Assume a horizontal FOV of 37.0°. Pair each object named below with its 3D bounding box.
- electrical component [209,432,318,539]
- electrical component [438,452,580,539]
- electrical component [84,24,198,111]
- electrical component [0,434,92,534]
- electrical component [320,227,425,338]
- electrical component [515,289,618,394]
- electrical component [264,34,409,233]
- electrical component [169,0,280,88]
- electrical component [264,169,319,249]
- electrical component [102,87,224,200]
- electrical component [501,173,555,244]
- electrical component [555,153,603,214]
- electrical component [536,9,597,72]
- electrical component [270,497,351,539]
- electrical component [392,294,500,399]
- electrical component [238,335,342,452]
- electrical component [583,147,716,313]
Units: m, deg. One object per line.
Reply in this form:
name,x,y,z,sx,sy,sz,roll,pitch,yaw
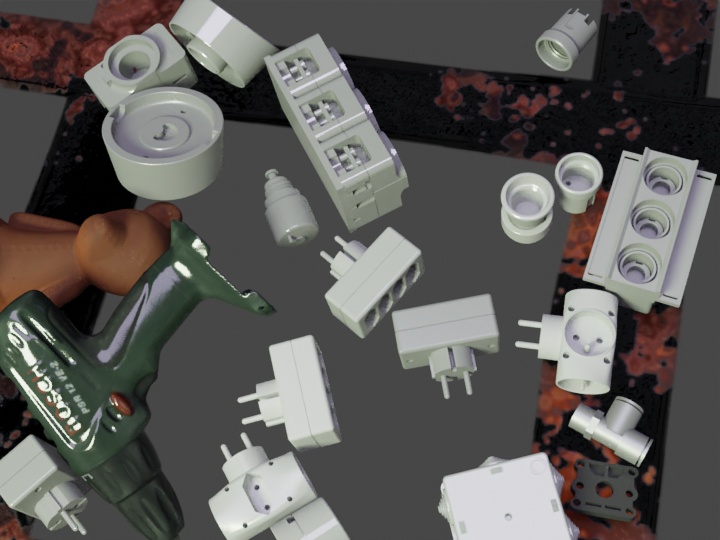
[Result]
electrical component,-0.086,0.170,0.871,0.077,0.043,0.079,-30,66,-4
electrical component,0.114,0.194,0.831,0.100,0.048,0.099,-14,68,1
electrical component,-0.209,-0.185,1.024,0.089,0.055,0.050,-37,68,-8
electrical component,-0.246,0.183,0.866,0.047,0.083,0.076,-42,69,-10
electrical component,0.000,0.000,0.926,0.076,0.047,0.083,39,78,20
electrical component,0.168,0.056,0.882,0.079,0.044,0.077,7,69,10
electrical component,-0.019,-0.123,0.955,0.062,0.089,0.150,-27,67,-4
electrical component,-0.127,-0.219,1.007,0.099,0.099,0.064,36,83,19
electrical component,-0.066,-0.055,0.961,0.040,0.040,0.078,-23,67,-2
electrical component,-0.176,-0.110,0.982,0.108,0.060,0.108,0,48,0
electrical component,0.144,-0.052,0.923,0.045,0.055,0.045,-3,68,7
electrical component,0.188,-0.074,0.931,0.040,0.046,0.040,-3,68,7
electrical component,0.191,-0.213,0.992,0.040,0.040,0.046,35,71,19
electrical component,-0.036,0.211,0.843,0.047,0.055,0.055,-32,68,-10
electrical component,0.075,0.069,0.888,0.083,0.047,0.075,-11,67,3
electrical component,-0.063,0.107,0.891,0.076,0.047,0.083,-15,67,2
electrical component,0.241,-0.031,0.898,0.079,0.063,0.121,17,71,14
